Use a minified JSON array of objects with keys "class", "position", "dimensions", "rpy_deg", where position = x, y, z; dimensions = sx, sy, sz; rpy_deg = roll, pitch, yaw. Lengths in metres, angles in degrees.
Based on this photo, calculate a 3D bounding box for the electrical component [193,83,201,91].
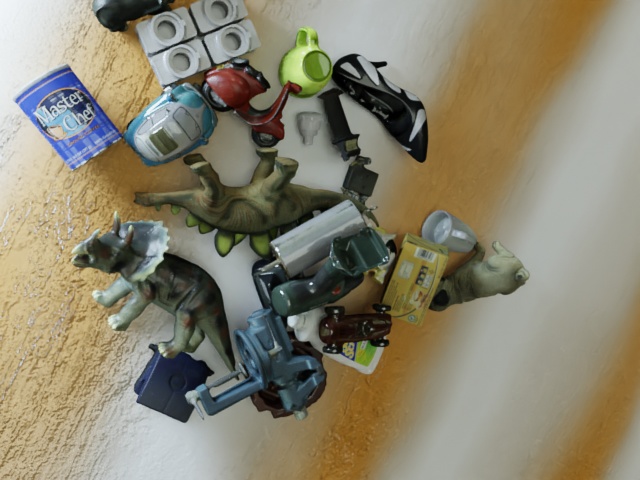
[{"class":"electrical component","position":[-0.252,-0.243,0.962],"dimensions":[0.063,0.021,0.094],"rpy_deg":[25,98,-21]}]

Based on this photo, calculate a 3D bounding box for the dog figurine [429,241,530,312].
[{"class":"dog figurine","position":[0.332,0.101,1.163],"dimensions":[0.190,0.172,0.121],"rpy_deg":[-34,99,-18]}]

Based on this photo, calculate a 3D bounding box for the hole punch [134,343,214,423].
[{"class":"hole punch","position":[-0.280,0.271,1.019],"dimensions":[0.142,0.092,0.115],"rpy_deg":[32,85,-18]}]

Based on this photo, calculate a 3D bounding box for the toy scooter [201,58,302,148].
[{"class":"toy scooter","position":[-0.113,-0.260,0.965],"dimensions":[0.135,0.075,0.183],"rpy_deg":[-38,119,25]}]

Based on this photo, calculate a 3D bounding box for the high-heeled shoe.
[{"class":"high-heeled shoe","position":[0.120,-0.251,1.051],"dimensions":[0.145,0.086,0.248],"rpy_deg":[-26,91,-33]}]

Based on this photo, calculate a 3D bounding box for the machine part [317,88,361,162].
[{"class":"machine part","position":[0.041,-0.226,1.051],"dimensions":[0.084,0.039,0.138],"rpy_deg":[-34,107,-52]}]

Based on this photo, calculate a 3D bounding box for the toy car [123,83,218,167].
[{"class":"toy car","position":[-0.258,-0.186,0.912],"dimensions":[0.162,0.103,0.109],"rpy_deg":[-32,117,5]}]

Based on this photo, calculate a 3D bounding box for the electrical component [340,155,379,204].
[{"class":"electrical component","position":[0.080,-0.119,1.093],"dimensions":[0.078,0.045,0.102],"rpy_deg":[24,91,-21]}]

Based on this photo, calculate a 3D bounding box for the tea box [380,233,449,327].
[{"class":"tea box","position":[0.196,0.083,1.123],"dimensions":[0.098,0.068,0.169],"rpy_deg":[22,111,5]}]

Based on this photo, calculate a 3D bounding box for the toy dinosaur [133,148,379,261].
[{"class":"toy dinosaur","position":[-0.099,-0.068,1.002],"dimensions":[0.471,0.105,0.198],"rpy_deg":[-3,118,-15]}]

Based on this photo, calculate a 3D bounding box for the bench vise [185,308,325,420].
[{"class":"bench vise","position":[-0.121,0.253,0.979],"dimensions":[0.241,0.129,0.223],"rpy_deg":[-24,107,-22]}]

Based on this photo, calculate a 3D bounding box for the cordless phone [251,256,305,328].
[{"class":"cordless phone","position":[-0.034,0.080,1.075],"dimensions":[0.184,0.089,0.146],"rpy_deg":[-28,118,-23]}]

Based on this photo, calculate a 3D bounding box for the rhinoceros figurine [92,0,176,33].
[{"class":"rhinoceros figurine","position":[-0.279,-0.406,0.877],"dimensions":[0.190,0.112,0.073],"rpy_deg":[-25,105,-5]}]

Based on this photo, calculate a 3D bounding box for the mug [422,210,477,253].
[{"class":"mug","position":[0.295,-0.011,1.163],"dimensions":[0.107,0.110,0.080],"rpy_deg":[19,84,-34]}]

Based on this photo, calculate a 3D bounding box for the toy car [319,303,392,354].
[{"class":"toy car","position":[0.079,0.170,1.045],"dimensions":[0.202,0.053,0.089],"rpy_deg":[5,86,-42]}]

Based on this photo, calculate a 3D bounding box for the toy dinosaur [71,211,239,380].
[{"class":"toy dinosaur","position":[-0.261,0.098,0.974],"dimensions":[0.404,0.131,0.192],"rpy_deg":[35,96,-31]}]

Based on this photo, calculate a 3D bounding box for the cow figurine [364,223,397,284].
[{"class":"cow figurine","position":[0.120,0.016,1.080],"dimensions":[0.068,0.167,0.098],"rpy_deg":[31,73,20]}]

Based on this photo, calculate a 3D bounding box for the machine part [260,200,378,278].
[{"class":"machine part","position":[-0.002,-0.003,0.983],"dimensions":[0.243,0.079,0.079],"rpy_deg":[-30,109,-10]}]

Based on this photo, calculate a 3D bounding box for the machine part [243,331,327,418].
[{"class":"machine part","position":[-0.072,0.275,1.109],"dimensions":[0.179,0.056,0.179],"rpy_deg":[-4,102,-20]}]

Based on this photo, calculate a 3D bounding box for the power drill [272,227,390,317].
[{"class":"power drill","position":[0.035,0.057,0.968],"dimensions":[0.232,0.207,0.086],"rpy_deg":[-17,77,-36]}]
